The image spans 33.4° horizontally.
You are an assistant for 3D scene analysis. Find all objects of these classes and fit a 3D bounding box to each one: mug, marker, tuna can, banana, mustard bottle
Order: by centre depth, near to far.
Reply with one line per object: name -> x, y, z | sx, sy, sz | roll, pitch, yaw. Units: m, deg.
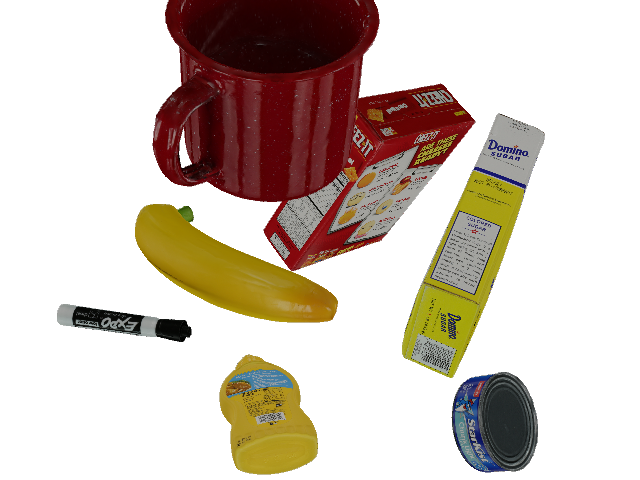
mug -> -0.030, -0.065, 0.486 | 0.093, 0.081, 0.117 | 31, 53, 22
banana -> -0.070, 0.009, 0.686 | 0.069, 0.037, 0.198 | -16, 29, -30
marker -> -0.168, 0.071, 0.915 | 0.121, 0.020, 0.020 | 6, 2, 15
tuna can -> 0.153, 0.160, 0.936 | 0.034, 0.086, 0.085 | -16, -11, 42
mustard bottle -> -0.069, 0.194, 1.260 | 0.096, 0.058, 0.192 | -9, 29, -10

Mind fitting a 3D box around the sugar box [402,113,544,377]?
sugar box -> 0.111, 0.001, 0.763 | 0.048, 0.176, 0.093 | 23, -37, 10

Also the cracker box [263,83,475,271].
cracker box -> 0.050, -0.072, 1.194 | 0.163, 0.072, 0.214 | -18, -28, -45
